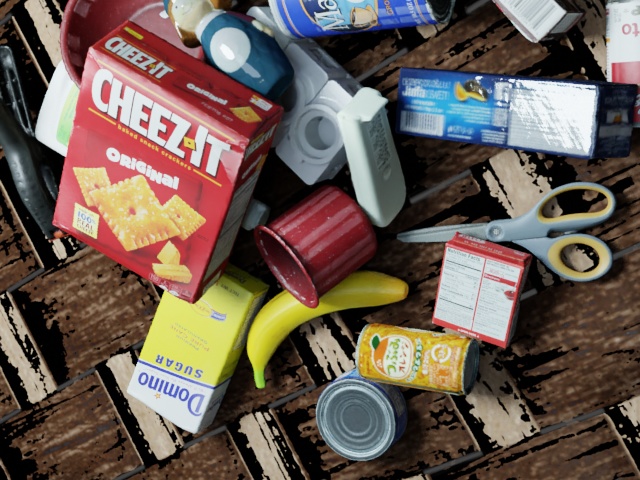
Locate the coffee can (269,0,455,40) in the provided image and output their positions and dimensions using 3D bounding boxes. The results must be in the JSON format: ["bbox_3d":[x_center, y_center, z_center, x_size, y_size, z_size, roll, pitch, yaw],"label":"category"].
[{"bbox_3d":[0.036,-0.231,0.921,0.140,0.102,0.103,-1,100,24],"label":"coffee can"}]

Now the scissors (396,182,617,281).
[{"bbox_3d":[0.173,0.008,0.958,0.202,0.016,0.096,-20,92,26],"label":"scissors"}]

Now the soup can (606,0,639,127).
[{"bbox_3d":[0.265,-0.144,0.858,0.069,0.068,0.102,0,100,24],"label":"soup can"}]

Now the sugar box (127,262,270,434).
[{"bbox_3d":[-0.127,0.103,1.094,0.093,0.048,0.176,29,109,16],"label":"sugar box"}]

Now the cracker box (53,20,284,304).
[{"bbox_3d":[-0.144,-0.063,0.964,0.164,0.072,0.214,30,132,7],"label":"cracker box"}]

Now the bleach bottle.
[{"bbox_3d":[-0.158,-0.086,1.061,0.251,0.068,0.103,29,108,13],"label":"bleach bottle"}]

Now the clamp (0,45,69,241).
[{"bbox_3d":[-0.306,-0.101,1.106,0.036,0.164,0.210,-19,116,3],"label":"clamp"}]

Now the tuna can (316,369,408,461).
[{"bbox_3d":[0.040,0.170,1.040,0.086,0.033,0.086,5,102,23],"label":"tuna can"}]

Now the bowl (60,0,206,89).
[{"bbox_3d":[-0.166,-0.196,1.028,0.162,0.055,0.162,-3,80,15],"label":"bowl"}]

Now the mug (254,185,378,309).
[{"bbox_3d":[-0.007,0.001,0.993,0.093,0.081,0.117,60,161,-20],"label":"mug"}]

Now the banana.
[{"bbox_3d":[-0.007,0.071,1.042,0.198,0.037,0.069,-34,104,27],"label":"banana"}]

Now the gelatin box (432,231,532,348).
[{"bbox_3d":[0.145,0.044,0.961,0.073,0.030,0.089,18,120,20],"label":"gelatin box"}]

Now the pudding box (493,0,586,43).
[{"bbox_3d":[0.161,-0.214,0.877,0.039,0.089,0.113,-44,82,26],"label":"pudding box"}]
